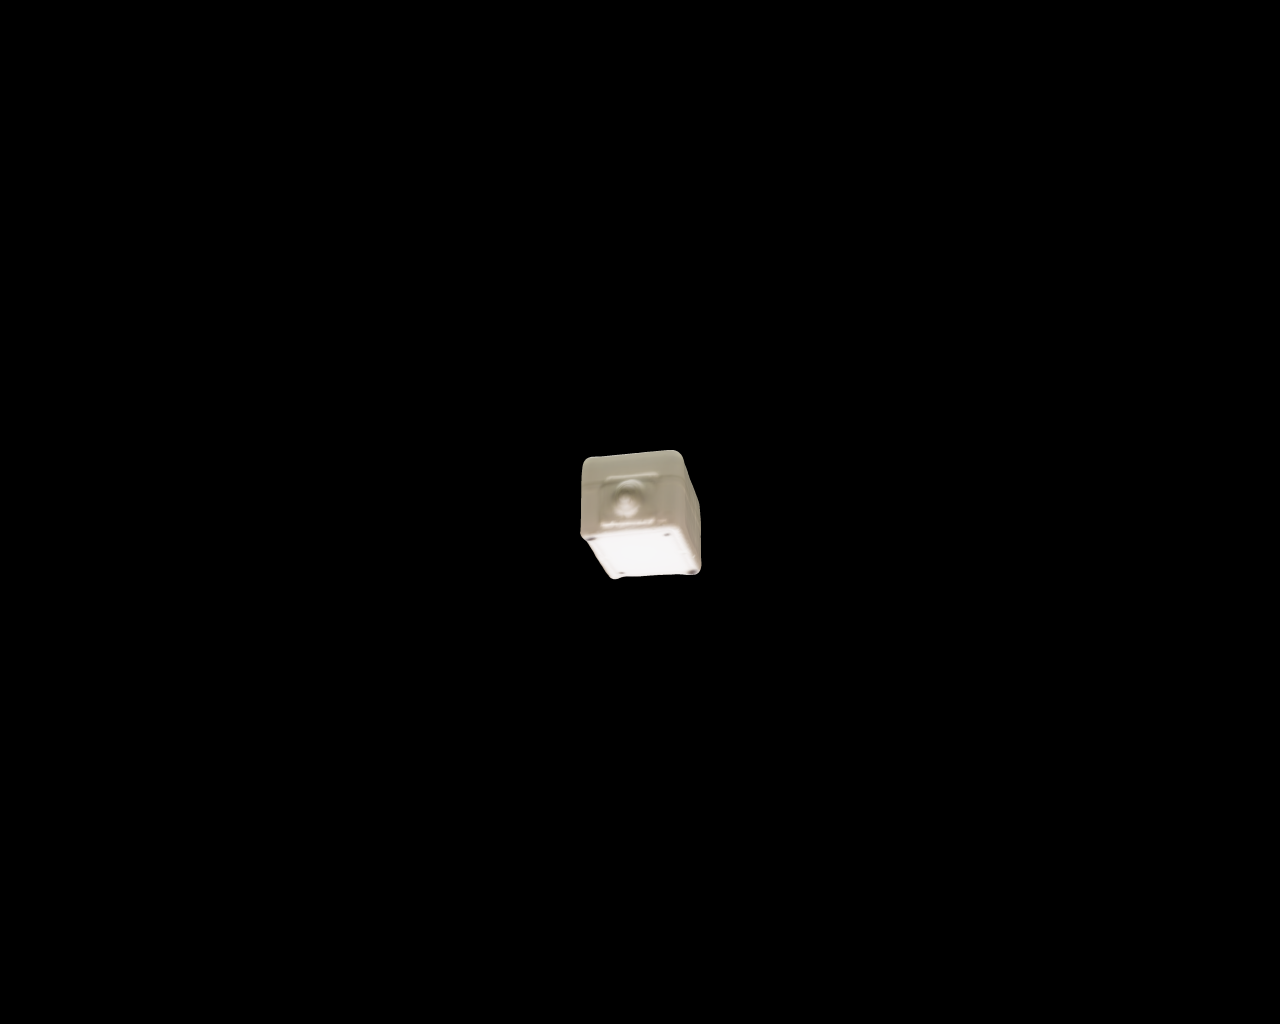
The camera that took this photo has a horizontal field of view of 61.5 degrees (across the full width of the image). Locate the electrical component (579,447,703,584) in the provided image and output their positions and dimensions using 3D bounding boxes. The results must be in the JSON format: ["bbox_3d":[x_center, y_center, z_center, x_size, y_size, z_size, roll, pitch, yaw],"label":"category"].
[{"bbox_3d":[0.001,-0.003,0.650,0.062,0.061,0.096,-5,-24,10],"label":"electrical component"}]
